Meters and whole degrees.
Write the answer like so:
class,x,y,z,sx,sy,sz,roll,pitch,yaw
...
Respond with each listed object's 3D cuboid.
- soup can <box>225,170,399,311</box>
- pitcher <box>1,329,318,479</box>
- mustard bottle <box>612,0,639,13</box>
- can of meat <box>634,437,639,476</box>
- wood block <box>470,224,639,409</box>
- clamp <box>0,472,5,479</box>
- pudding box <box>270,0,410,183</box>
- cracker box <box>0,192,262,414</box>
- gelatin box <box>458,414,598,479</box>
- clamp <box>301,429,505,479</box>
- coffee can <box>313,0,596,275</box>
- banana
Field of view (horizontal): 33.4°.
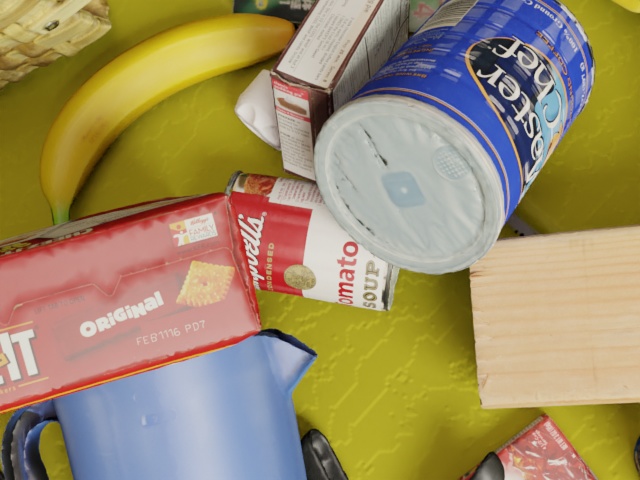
class,x,y,z,sx,sy,sz,roll,pitch,yaw
soup can,-0.004,0.001,0.621,0.102,0.068,0.068,10,85,8
pitcher,-0.071,0.176,0.586,0.144,0.149,0.243,-10,85,-36
mustard bottle,0.219,-0.226,0.615,0.191,0.058,0.096,-43,83,-10
can of meat,0.225,0.119,0.573,0.102,0.084,0.057,-15,83,5
wood block,0.191,0.038,0.560,0.206,0.090,0.091,-6,82,21
clamp,-0.259,0.055,0.663,0.210,0.036,0.164,20,85,5
pudding box,0.015,-0.100,0.599,0.039,0.090,0.113,18,61,16
cracker box,-0.130,0.030,0.543,0.164,0.214,0.072,-16,96,-12
gelatin box,0.129,0.156,0.608,0.073,0.030,0.089,-38,80,3
clamp,0.033,0.189,0.607,0.120,0.039,0.171,13,95,29
coffee can,0.075,-0.064,0.569,0.103,0.103,0.140,33,49,9
banana,-0.107,-0.086,0.662,0.198,0.037,0.069,-42,95,2
